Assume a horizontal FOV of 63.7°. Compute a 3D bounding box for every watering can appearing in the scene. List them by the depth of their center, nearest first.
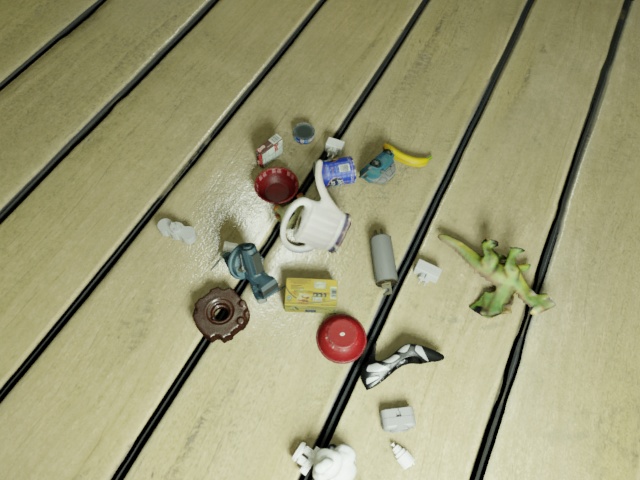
[{"bbox_3d":[0.005,-0.086,1.712,0.223,0.342,0.106,20,27,-17],"label":"watering can"}]

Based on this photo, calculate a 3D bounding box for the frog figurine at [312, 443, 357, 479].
[{"bbox_3d":[0.042,0.606,1.372,0.139,0.156,0.124,-39,71,-21],"label":"frog figurine"}]

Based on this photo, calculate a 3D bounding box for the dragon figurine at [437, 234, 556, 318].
[{"bbox_3d":[0.566,0.135,1.708,0.411,0.120,0.247,15,69,17],"label":"dragon figurine"}]
